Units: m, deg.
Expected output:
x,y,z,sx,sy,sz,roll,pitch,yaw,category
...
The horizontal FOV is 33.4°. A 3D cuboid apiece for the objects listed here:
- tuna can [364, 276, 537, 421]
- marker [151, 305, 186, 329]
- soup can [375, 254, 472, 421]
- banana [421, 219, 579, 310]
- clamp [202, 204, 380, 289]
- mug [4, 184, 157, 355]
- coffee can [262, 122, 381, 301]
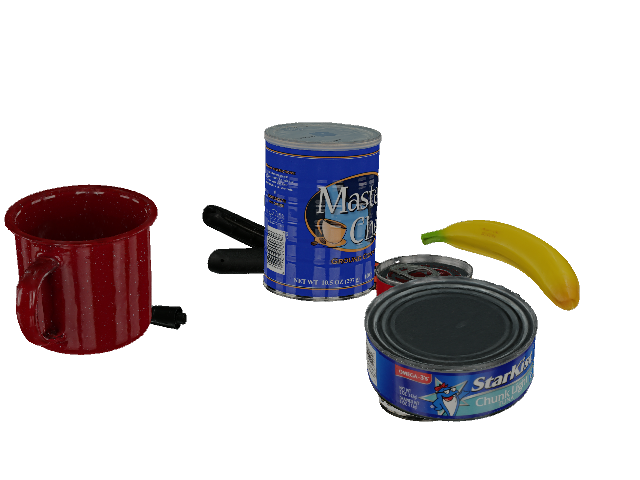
x,y,z,sx,sy,sz,roll,pitch,yaw,category
0.065,0.053,0.538,0.086,0.034,0.086,-3,28,1,tuna can
-0.169,0.058,0.885,0.121,0.020,0.020,6,1,14,marker
0.073,0.068,0.756,0.068,0.102,0.068,-2,17,0,soup can
0.189,0.018,1.041,0.069,0.037,0.198,-38,37,-22,banana
-0.032,0.020,1.157,0.210,0.036,0.164,16,18,-6,clamp
-0.152,0.024,0.665,0.093,0.081,0.117,8,25,13,mug
0.000,-0.028,0.951,0.103,0.140,0.103,1,16,-1,coffee can
